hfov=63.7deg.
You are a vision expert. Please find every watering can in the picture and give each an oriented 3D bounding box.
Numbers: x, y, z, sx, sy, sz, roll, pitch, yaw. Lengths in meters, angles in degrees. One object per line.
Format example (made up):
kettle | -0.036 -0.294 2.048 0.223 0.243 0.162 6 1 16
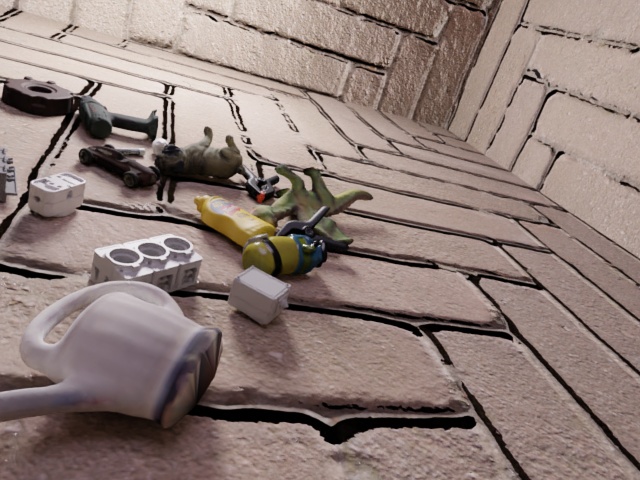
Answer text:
watering can | -0.243 0.148 0.589 0.224 0.102 0.353 21 23 2

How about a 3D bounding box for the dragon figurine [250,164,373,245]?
dragon figurine | 0.004 -0.064 1.279 0.410 0.119 0.248 4 45 -28
